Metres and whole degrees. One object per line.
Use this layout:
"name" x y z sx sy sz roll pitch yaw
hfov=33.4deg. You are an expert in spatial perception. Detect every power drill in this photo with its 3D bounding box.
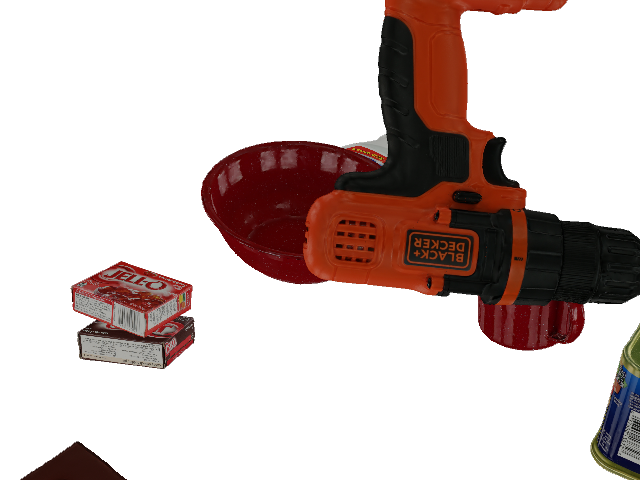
"power drill" 0.090 -0.060 0.551 0.184 0.188 0.057 5 1 -5

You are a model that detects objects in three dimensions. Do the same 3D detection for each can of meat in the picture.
"can of meat" 0.223 0.095 0.696 0.057 0.084 0.101 22 37 23

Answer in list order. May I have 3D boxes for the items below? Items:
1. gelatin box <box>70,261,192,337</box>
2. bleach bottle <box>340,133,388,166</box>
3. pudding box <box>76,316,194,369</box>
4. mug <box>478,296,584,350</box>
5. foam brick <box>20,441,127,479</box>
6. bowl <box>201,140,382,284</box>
"gelatin box" -0.178 0.053 1.006 0.089 0.030 0.073 17 26 25
"bleach bottle" 0.022 -0.072 1.259 0.250 0.068 0.103 -28 44 -29
"pudding box" -0.218 0.116 1.268 0.114 0.039 0.090 3 15 16
"mug" 0.184 0.046 0.913 0.093 0.081 0.117 -19 34 -24
"foam brick" -0.099 0.138 0.466 0.078 0.051 0.052 27 45 35
"bowl" -0.014 -0.015 0.847 0.162 0.055 0.162 4 36 -3
